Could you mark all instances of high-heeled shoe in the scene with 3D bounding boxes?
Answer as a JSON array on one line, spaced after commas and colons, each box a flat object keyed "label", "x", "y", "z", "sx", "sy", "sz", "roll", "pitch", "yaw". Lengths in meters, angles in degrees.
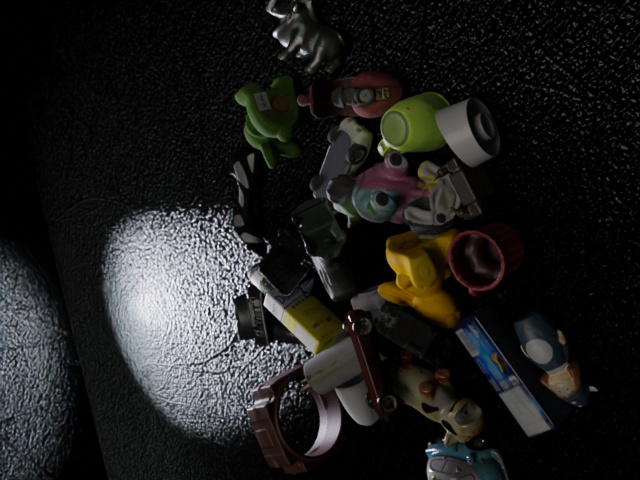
[{"label": "high-heeled shoe", "x": -0.142, "y": -0.089, "z": 1.233, "sx": 0.145, "sy": 0.086, "sz": 0.248, "roll": -25, "pitch": 105, "yaw": 18}]

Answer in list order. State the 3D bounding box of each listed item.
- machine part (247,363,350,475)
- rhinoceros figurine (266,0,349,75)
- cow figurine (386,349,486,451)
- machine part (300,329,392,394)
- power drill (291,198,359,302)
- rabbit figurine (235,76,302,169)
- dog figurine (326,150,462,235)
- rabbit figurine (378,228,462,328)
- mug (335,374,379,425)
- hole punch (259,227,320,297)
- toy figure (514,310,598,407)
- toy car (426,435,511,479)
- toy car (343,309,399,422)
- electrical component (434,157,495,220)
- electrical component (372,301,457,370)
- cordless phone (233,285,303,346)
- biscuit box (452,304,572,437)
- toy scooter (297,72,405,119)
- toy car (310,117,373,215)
[{"label": "machine part", "x": -0.043, "y": 0.387, "z": 1.180, "sx": 0.087, "sy": 0.201, "sz": 0.201, "roll": -30, "pitch": 82, "yaw": 44}, {"label": "rhinoceros figurine", "x": -0.032, "y": -0.379, "z": 0.979, "sx": 0.190, "sy": 0.073, "sz": 0.112, "roll": 44, "pitch": 133, "yaw": 27}, {"label": "cow figurine", "x": 0.206, "y": 0.288, "z": 0.957, "sx": 0.195, "sy": 0.085, "sz": 0.127, "roll": 19, "pitch": 136, "yaw": 51}, {"label": "machine part", "x": 0.053, "y": 0.236, "z": 1.068, "sx": 0.243, "sy": 0.079, "sz": 0.079, "roll": -36, "pitch": 76, "yaw": 20}, {"label": "power drill", "x": -0.002, "y": -0.003, "z": 1.015, "sx": 0.207, "sy": 0.086, "sz": 0.232, "roll": 90, "pitch": 156, "yaw": -69}, {"label": "rabbit figurine", "x": -0.098, "y": -0.232, "z": 1.101, "sx": 0.159, "sy": 0.121, "sz": 0.170, "roll": 61, "pitch": 156, "yaw": 1}, {"label": "dog figurine", "x": 0.114, "y": -0.066, "z": 0.916, "sx": 0.219, "sy": 0.191, "sz": 0.108, "roll": 158, "pitch": 130, "yaw": -73}, {"label": "rabbit figurine", "x": 0.172, "y": 0.076, "z": 0.905, "sx": 0.162, "sy": 0.122, "sz": 0.173, "roll": -5, "pitch": 119, "yaw": 50}, {"label": "mug", "x": 0.076, "y": 0.331, "z": 1.125, "sx": 0.110, "sy": 0.081, "sz": 0.107, "roll": -15, "pitch": 103, "yaw": 45}, {"label": "hole punch", "x": -0.051, "y": 0.054, "z": 1.167, "sx": 0.142, "sy": 0.092, "sz": 0.115, "roll": 43, "pitch": 102, "yaw": 31}, {"label": "toy figure", "x": 0.346, "y": 0.181, "z": 0.796, "sx": 0.154, "sy": 0.058, "sz": 0.064, "roll": 61, "pitch": 157, "yaw": 9}, {"label": "toy car", "x": 0.247, "y": 0.416, "z": 0.956, "sx": 0.162, "sy": 0.103, "sz": 0.109, "roll": -8, "pitch": 98, "yaw": 46}, {"label": "toy car", "x": 0.093, "y": 0.220, "z": 0.960, "sx": 0.089, "sy": 0.053, "sz": 0.202, "roll": 137, "pitch": 115, "yaw": -72}, {"label": "electrical component", "x": 0.219, "y": -0.083, "z": 0.814, "sx": 0.045, "sy": 0.078, "sz": 0.102, "roll": -30, "pitch": 91, "yaw": 46}, {"label": "electrical component", "x": 0.168, "y": 0.167, "z": 0.931, "sx": 0.115, "sy": 0.134, "sz": 0.058, "roll": 30, "pitch": 87, "yaw": 39}, {"label": "cordless phone", "x": -0.110, "y": 0.186, "z": 1.287, "sx": 0.184, "sy": 0.089, "sz": 0.146, "roll": 3, "pitch": 106, "yaw": 35}, {"label": "biscuit box", "x": 0.300, "y": 0.201, "z": 0.848, "sx": 0.203, "sy": 0.063, "sz": 0.059, "roll": 57, "pitch": 138, "yaw": 16}, {"label": "toy scooter", "x": 0.043, "y": -0.241, "z": 0.905, "sx": 0.184, "sy": 0.135, "sz": 0.075, "roll": 10, "pitch": 110, "yaw": 43}, {"label": "toy car", "x": 0.038, "y": -0.134, "z": 1.009, "sx": 0.074, "sy": 0.056, "sz": 0.201, "roll": 49, "pitch": 137, "yaw": 28}]
